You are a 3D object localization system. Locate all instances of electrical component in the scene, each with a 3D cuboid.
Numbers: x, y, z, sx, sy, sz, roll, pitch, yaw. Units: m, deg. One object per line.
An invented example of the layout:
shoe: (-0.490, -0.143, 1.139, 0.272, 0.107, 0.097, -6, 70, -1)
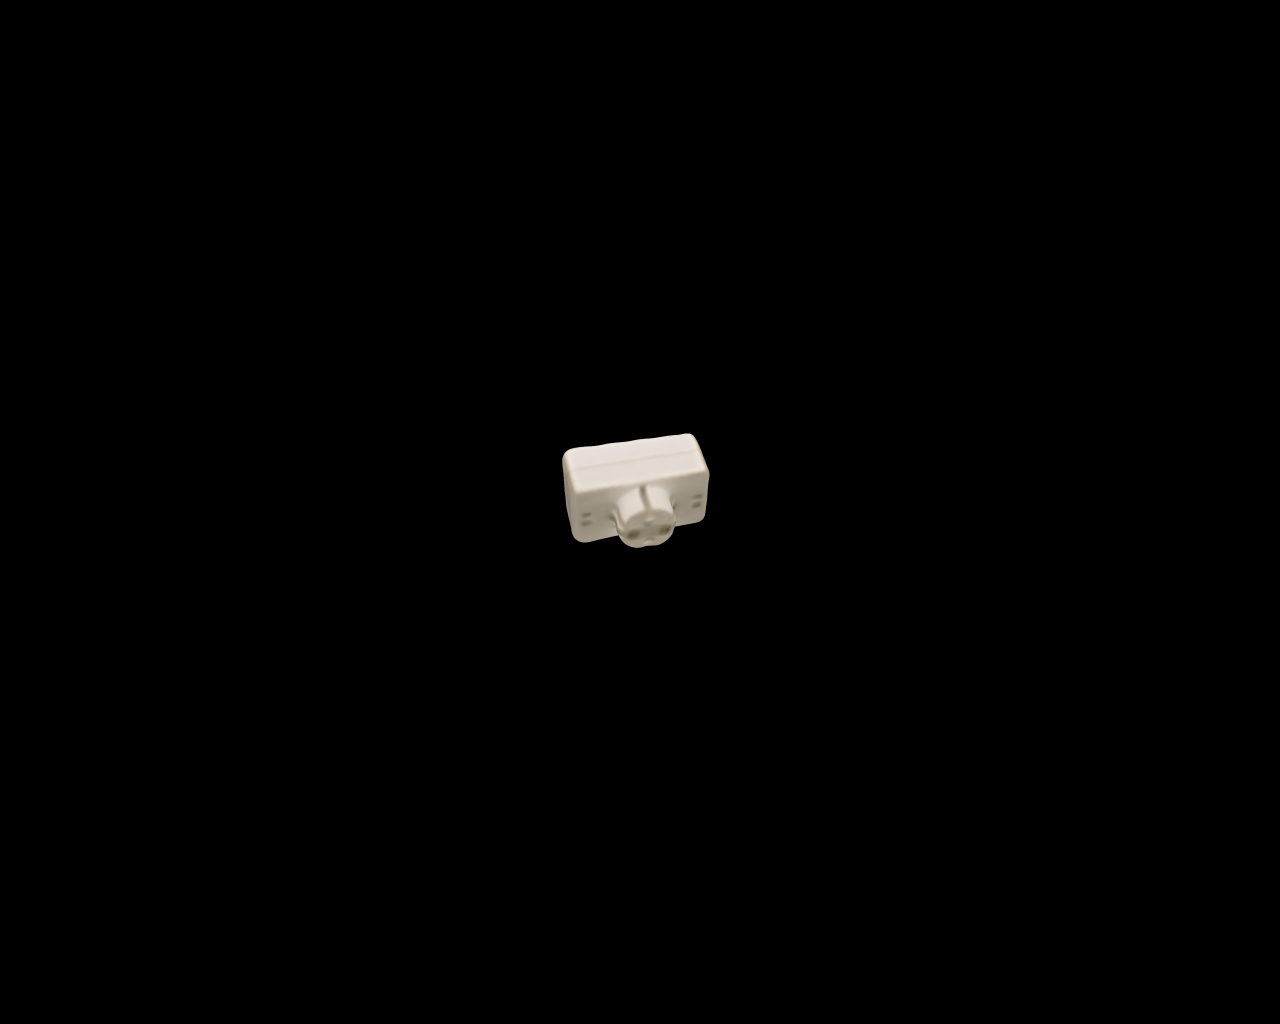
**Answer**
electrical component: (0.001, -0.003, 0.650, 0.083, 0.076, 0.047, -9, -43, -8)
